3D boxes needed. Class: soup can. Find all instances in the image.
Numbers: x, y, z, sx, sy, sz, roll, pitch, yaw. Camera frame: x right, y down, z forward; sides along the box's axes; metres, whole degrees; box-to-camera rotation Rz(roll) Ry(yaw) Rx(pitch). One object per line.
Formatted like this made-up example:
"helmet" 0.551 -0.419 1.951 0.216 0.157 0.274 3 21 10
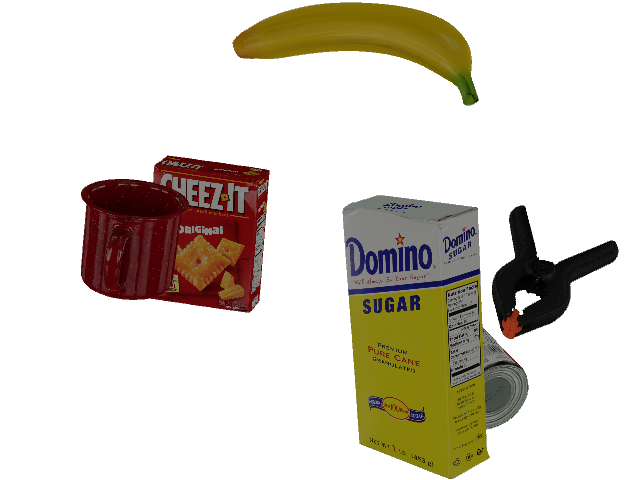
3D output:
"soup can" 0.128 0.109 0.933 0.068 0.068 0.102 0 26 -23

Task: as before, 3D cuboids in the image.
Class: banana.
"banana" 0.033 -0.153 0.813 0.198 0.069 0.037 13 -39 18

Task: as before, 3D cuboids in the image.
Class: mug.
"mug" -0.167 0.004 0.926 0.093 0.081 0.117 9 22 -2

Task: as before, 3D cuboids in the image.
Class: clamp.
"clamp" 0.221 0.030 1.112 0.120 0.039 0.171 27 49 29

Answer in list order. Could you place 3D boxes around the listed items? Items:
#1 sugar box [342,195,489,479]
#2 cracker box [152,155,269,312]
"sugar box" 0.063 0.062 0.719 0.048 0.176 0.094 -18 18 -38
"cracker box" -0.170 -0.008 1.604 0.164 0.214 0.072 8 19 9
